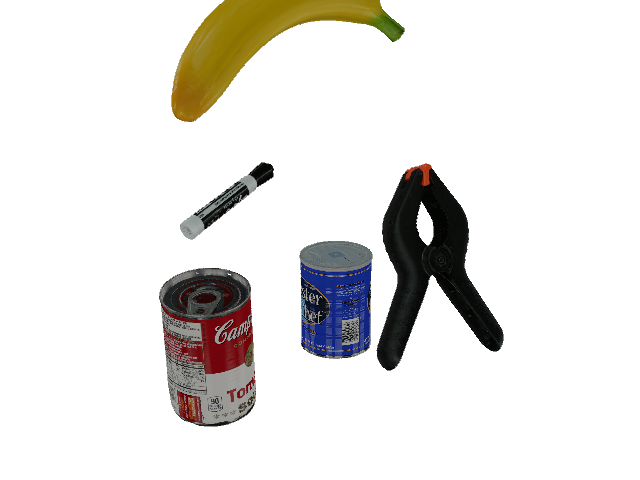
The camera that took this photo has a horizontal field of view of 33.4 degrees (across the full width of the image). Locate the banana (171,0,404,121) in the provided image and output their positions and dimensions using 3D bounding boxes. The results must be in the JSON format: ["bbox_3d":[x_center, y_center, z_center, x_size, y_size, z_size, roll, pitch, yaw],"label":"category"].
[{"bbox_3d":[-0.025,-0.138,0.684,0.197,0.069,0.037,-28,-8,-34],"label":"banana"}]

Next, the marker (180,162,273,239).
[{"bbox_3d":[-0.089,-0.041,1.043,0.020,0.020,0.121,0,33,49],"label":"marker"}]

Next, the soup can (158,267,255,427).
[{"bbox_3d":[-0.084,0.082,0.811,0.068,0.102,0.068,-1,28,0],"label":"soup can"}]

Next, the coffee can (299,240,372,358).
[{"bbox_3d":[0.022,0.083,1.526,0.103,0.140,0.103,0,21,0],"label":"coffee can"}]

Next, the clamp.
[{"bbox_3d":[0.084,0.025,0.890,0.120,0.171,0.039,-16,-1,-33],"label":"clamp"}]
